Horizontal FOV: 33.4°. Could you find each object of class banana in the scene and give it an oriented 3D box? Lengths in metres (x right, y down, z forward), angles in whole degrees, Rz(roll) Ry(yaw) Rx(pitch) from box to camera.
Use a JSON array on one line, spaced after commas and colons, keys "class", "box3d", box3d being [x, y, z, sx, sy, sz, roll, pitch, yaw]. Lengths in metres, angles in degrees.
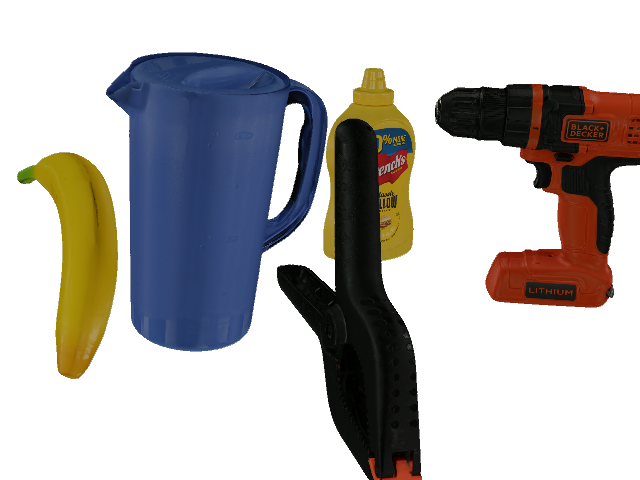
[{"class": "banana", "box3d": [-0.165, 0.001, 0.725, 0.037, 0.198, 0.070, 18, -55, -37]}]

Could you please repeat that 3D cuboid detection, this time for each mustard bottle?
[{"class": "mustard bottle", "box3d": [0.051, -0.076, 1.071, 0.096, 0.192, 0.058, -9, 19, -30]}]

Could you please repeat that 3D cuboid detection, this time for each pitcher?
[{"class": "pitcher", "box3d": [-0.093, -0.033, 0.917, 0.149, 0.243, 0.144, 15, 24, 19]}]

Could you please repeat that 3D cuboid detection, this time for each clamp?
[{"class": "clamp", "box3d": [0.022, 0.044, 0.634, 0.036, 0.210, 0.165, -2, -42, -20]}]

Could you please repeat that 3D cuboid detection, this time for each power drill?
[{"class": "power drill", "box3d": [0.182, -0.038, 0.881, 0.184, 0.188, 0.057, 5, 29, 6]}]
